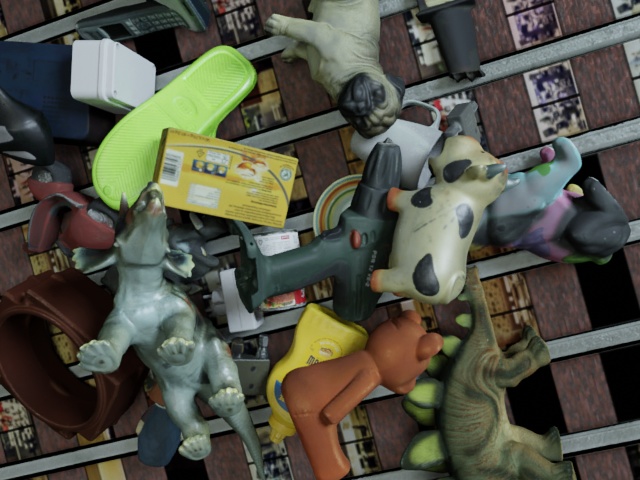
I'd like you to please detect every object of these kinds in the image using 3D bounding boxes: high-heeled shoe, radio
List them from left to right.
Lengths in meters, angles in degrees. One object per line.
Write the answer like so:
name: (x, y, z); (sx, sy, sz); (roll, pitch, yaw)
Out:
high-heeled shoe: (-0.469, -0.151, 0.721); (0.249, 0.086, 0.145); (-4, 127, 27)
radio: (-0.413, -0.208, 0.766); (0.230, 0.073, 0.131); (6, 92, 7)

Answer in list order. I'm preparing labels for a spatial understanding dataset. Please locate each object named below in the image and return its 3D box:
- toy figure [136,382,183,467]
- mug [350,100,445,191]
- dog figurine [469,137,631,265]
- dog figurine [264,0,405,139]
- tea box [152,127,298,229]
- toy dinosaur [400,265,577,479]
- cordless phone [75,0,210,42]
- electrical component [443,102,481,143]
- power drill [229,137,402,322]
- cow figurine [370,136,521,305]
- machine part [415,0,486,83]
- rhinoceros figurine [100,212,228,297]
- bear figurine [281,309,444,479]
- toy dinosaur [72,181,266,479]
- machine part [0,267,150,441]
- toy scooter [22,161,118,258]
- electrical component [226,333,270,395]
toy figure: (-0.217, 0.237, 0.756); (0.058, 0.064, 0.154); (15, 89, 45)
mug: (0.099, -0.128, 0.687); (0.107, 0.081, 0.109); (24, 100, 17)
dog figurine: (0.230, -0.012, 0.660); (0.219, 0.108, 0.191); (-36, 89, 12)
dog figurine: (0.054, -0.236, 0.654); (0.191, 0.121, 0.172); (42, 103, 15)
tea box: (-0.123, -0.078, 0.691); (0.169, 0.068, 0.098); (13, 94, -24)
toy dinosaur: (0.205, 0.266, 0.675); (0.199, 0.105, 0.471); (-10, 81, 16)
cordless phone: (-0.250, -0.316, 0.699); (0.184, 0.146, 0.088); (-14, 81, 6)
electrical component: (0.184, -0.137, 0.682); (0.021, 0.094, 0.063); (-1, 126, 38)
power drill: (-0.001, -0.002, 0.642); (0.207, 0.086, 0.231); (-12, 117, -27)
cow figurine: (0.140, -0.024, 0.595); (0.127, 0.085, 0.195); (9, 81, 36)
machine part: (0.173, -0.269, 0.694); (0.084, 0.039, 0.138); (-18, 87, 0)
rhinoceros figurine: (-0.210, 0.030, 0.746); (0.190, 0.073, 0.112); (-30, 81, 9)
bear figurine: (0.057, 0.174, 0.644); (0.196, 0.120, 0.131); (-22, 109, -10)
toy dinosaur: (-0.169, 0.123, 0.649); (0.131, 0.192, 0.404); (-18, 126, 1)
machine part: (-0.339, 0.156, 0.724); (0.201, 0.087, 0.201); (36, 119, 5)
toy scooter: (-0.354, -0.018, 0.761); (0.184, 0.075, 0.135); (32, 95, 10)
electrical component: (-0.111, 0.181, 0.748); (0.078, 0.045, 0.102); (-2, 95, -20)
